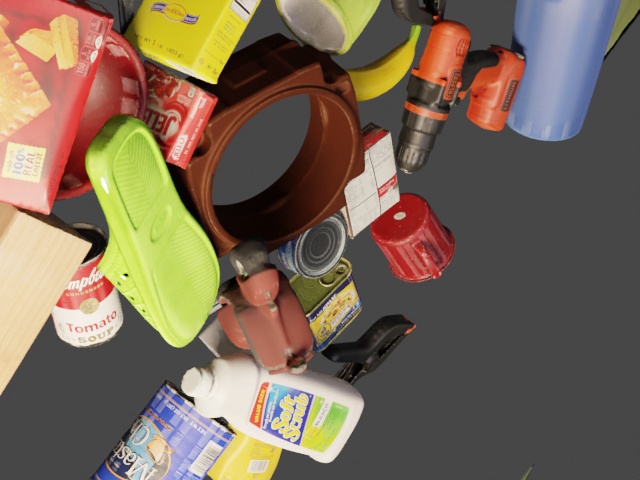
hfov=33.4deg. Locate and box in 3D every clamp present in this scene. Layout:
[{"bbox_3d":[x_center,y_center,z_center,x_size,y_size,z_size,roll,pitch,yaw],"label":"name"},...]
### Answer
[{"bbox_3d":[0.056,0.151,1.419,0.209,0.036,0.165,-36,154,-33],"label":"clamp"},{"bbox_3d":[0.096,-0.291,1.176,0.120,0.039,0.171,-36,141,-10],"label":"clamp"}]

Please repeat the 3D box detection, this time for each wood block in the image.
[{"bbox_3d":[-0.303,0.060,0.927,0.206,0.091,0.090,-59,143,0],"label":"wood block"}]

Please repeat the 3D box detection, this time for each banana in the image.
[{"bbox_3d":[0.041,-0.188,1.191,0.197,0.037,0.069,-25,114,-37],"label":"banana"}]

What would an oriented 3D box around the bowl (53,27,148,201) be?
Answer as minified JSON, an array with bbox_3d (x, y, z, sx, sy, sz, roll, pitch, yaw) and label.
[{"bbox_3d":[-0.229,-0.117,0.916,0.161,0.055,0.162,-27,133,-34],"label":"bowl"}]

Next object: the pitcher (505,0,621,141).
[{"bbox_3d":[0.313,-0.259,1.377,0.149,0.145,0.243,-4,127,-12],"label":"pitcher"}]

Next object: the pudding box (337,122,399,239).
[{"bbox_3d":[0.049,-0.071,1.277,0.090,0.039,0.113,-38,136,-25],"label":"pudding box"}]

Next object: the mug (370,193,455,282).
[{"bbox_3d":[0.119,0.002,1.346,0.093,0.117,0.081,-32,136,6],"label":"mug"}]

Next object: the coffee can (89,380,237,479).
[{"bbox_3d":[-0.175,0.242,1.188,0.140,0.103,0.102,-53,143,-7],"label":"coffee can"}]

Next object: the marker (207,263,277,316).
[{"bbox_3d":[-0.097,0.057,1.217,0.120,0.020,0.020,-30,134,-33],"label":"marker"}]

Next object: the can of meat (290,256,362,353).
[{"bbox_3d":[0.001,0.077,1.310,0.102,0.058,0.084,-44,142,-18],"label":"can of meat"}]

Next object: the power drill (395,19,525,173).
[{"bbox_3d":[0.169,-0.171,1.295,0.187,0.057,0.184,-9,123,-54],"label":"power drill"}]

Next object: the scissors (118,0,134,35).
[{"bbox_3d":[-0.182,-0.256,0.905,0.096,0.016,0.202,-7,120,-44],"label":"scissors"}]

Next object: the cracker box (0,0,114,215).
[{"bbox_3d":[-0.278,-0.127,0.782,0.213,0.072,0.164,16,103,-29],"label":"cracker box"}]

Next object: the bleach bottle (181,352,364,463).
[{"bbox_3d":[-0.059,0.184,1.187,0.250,0.068,0.102,22,101,-48],"label":"bleach bottle"}]

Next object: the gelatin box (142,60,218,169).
[{"bbox_3d":[-0.143,-0.117,0.984,0.030,0.089,0.073,19,100,-52],"label":"gelatin box"}]

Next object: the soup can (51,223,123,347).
[{"bbox_3d":[-0.228,0.044,1.019,0.068,0.069,0.102,-32,136,-31],"label":"soup can"}]

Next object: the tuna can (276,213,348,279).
[{"bbox_3d":[-0.008,0.002,1.258,0.085,0.034,0.086,-21,124,-36],"label":"tuna can"}]

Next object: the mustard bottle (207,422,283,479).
[{"bbox_3d":[-0.068,0.215,1.327,0.096,0.058,0.192,14,104,-46],"label":"mustard bottle"}]

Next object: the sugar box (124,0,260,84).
[{"bbox_3d":[-0.094,-0.234,0.946,0.176,0.093,0.048,-63,150,0],"label":"sugar box"}]
